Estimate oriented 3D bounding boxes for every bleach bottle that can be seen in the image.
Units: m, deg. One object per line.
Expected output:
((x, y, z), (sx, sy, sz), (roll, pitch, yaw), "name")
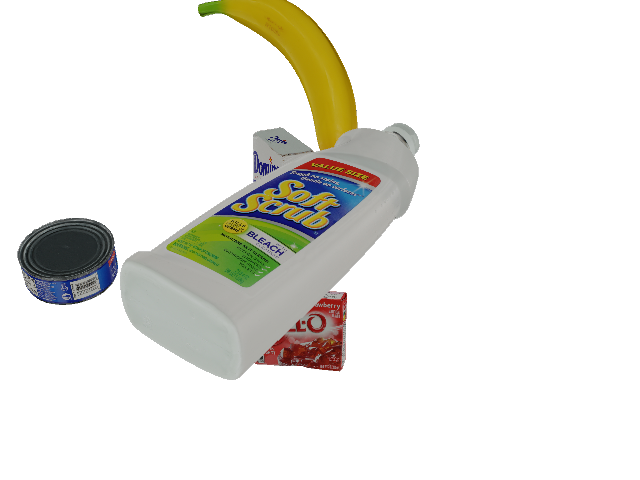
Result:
((-0.016, -0.014, 0.733), (0.103, 0.068, 0.250), (27, 47, 24), "bleach bottle")

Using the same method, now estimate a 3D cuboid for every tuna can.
((-0.227, 0.019, 0.963), (0.086, 0.034, 0.086), (-1, 39, 1), "tuna can")

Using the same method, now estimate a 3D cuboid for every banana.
((-0.018, -0.142, 0.872), (0.069, 0.198, 0.037), (-41, -21, 6), "banana")

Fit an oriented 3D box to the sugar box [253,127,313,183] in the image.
((-0.045, -0.034, 1.248), (0.048, 0.176, 0.093), (-12, 26, -22), "sugar box")

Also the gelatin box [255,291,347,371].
((-0.020, 0.085, 1.032), (0.089, 0.073, 0.030), (4, 15, 10), "gelatin box")
